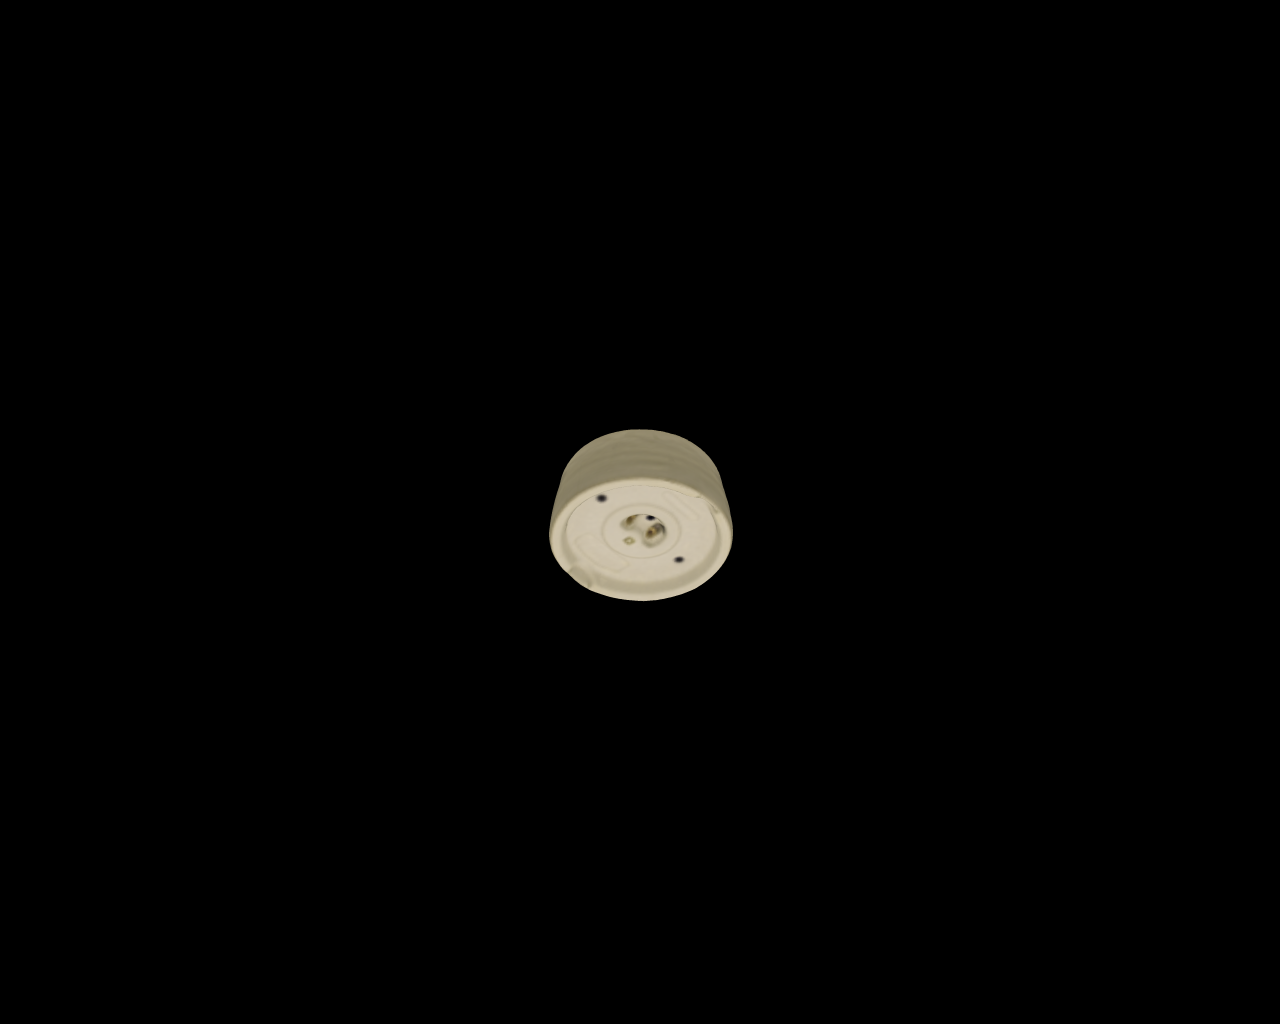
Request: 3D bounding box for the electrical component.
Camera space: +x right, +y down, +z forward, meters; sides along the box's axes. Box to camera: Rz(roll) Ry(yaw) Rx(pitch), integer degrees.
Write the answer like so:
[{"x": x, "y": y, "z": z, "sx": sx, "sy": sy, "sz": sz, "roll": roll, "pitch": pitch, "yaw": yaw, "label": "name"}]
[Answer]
[{"x": 0.001, "y": -0.003, "z": 0.650, "sx": 0.108, "sy": 0.060, "sz": 0.108, "roll": 0, "pitch": -44, "yaw": 0, "label": "electrical component"}]
